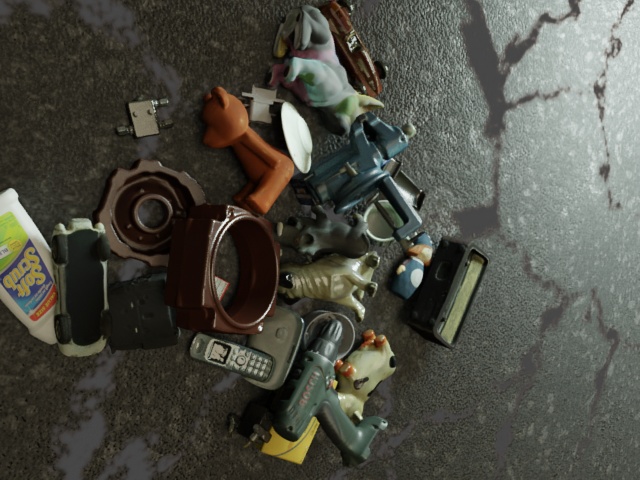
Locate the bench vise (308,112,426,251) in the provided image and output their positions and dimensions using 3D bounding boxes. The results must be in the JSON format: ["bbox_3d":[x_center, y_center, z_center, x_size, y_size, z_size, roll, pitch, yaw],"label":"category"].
[{"bbox_3d":[0.109,-0.096,0.958,0.224,0.129,0.240,-33,83,-16],"label":"bench vise"}]

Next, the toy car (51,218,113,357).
[{"bbox_3d":[-0.348,0.069,0.783,0.073,0.056,0.201,-3,95,-36],"label":"toy car"}]

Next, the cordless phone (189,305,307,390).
[{"bbox_3d":[-0.130,0.176,0.967,0.184,0.089,0.146,21,83,-14],"label":"cordless phone"}]

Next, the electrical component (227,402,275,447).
[{"bbox_3d":[-0.122,0.332,0.967,0.045,0.102,0.078,40,69,-34],"label":"electrical component"}]

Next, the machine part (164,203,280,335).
[{"bbox_3d":[-0.149,0.051,0.876,0.201,0.087,0.201,23,69,-58],"label":"machine part"}]

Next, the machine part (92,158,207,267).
[{"bbox_3d":[-0.274,-0.043,0.872,0.179,0.056,0.179,-3,96,-31],"label":"machine part"}]

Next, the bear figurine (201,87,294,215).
[{"bbox_3d":[-0.140,-0.150,0.904,0.195,0.120,0.132,42,78,-24],"label":"bear figurine"}]

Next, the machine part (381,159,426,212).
[{"bbox_3d":[0.169,-0.116,1.131,0.138,0.039,0.084,37,71,-26],"label":"machine part"}]

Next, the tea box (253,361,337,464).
[{"bbox_3d":[-0.051,0.324,1.025,0.098,0.068,0.169,29,81,-29],"label":"tea box"}]

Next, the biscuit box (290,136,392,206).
[{"bbox_3d":[0.043,-0.138,1.041,0.203,0.063,0.059,-33,111,-23],"label":"biscuit box"}]

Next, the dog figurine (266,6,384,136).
[{"bbox_3d":[0.019,-0.302,0.992,0.219,0.109,0.191,17,83,-34],"label":"dog figurine"}]

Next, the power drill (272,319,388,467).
[{"bbox_3d":[0.031,0.288,0.975,0.207,0.086,0.232,52,54,-19],"label":"power drill"}]

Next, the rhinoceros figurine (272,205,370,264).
[{"bbox_3d":[-0.002,-0.003,0.994,0.190,0.112,0.073,7,134,-1],"label":"rhinoceros figurine"}]

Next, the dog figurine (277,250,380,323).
[{"bbox_3d":[0.007,0.057,1.032,0.191,0.172,0.121,17,117,-3],"label":"dog figurine"}]

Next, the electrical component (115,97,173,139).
[{"bbox_3d":[-0.287,-0.198,0.869,0.094,0.021,0.063,-18,103,-27],"label":"electrical component"}]

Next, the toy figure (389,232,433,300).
[{"bbox_3d":[0.203,0.054,1.156,0.154,0.058,0.064,-59,156,-14],"label":"toy figure"}]

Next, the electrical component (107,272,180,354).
[{"bbox_3d":[-0.275,0.114,0.862,0.134,0.058,0.114,-10,101,-8],"label":"electrical component"}]

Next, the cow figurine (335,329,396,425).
[{"bbox_3d":[0.077,0.291,1.091,0.195,0.085,0.127,-39,106,-22],"label":"cow figurine"}]

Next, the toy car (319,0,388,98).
[{"bbox_3d":[0.064,-0.366,1.040,0.089,0.053,0.202,-45,113,-23],"label":"toy car"}]

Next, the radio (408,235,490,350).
[{"bbox_3d":[0.283,0.111,1.176,0.131,0.073,0.229,35,75,-48],"label":"radio"}]
